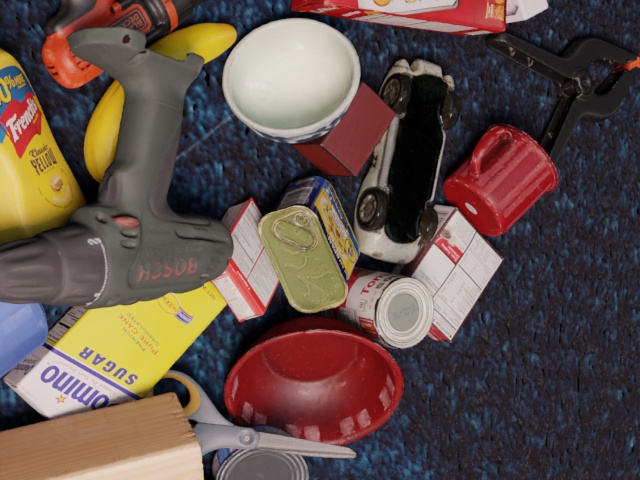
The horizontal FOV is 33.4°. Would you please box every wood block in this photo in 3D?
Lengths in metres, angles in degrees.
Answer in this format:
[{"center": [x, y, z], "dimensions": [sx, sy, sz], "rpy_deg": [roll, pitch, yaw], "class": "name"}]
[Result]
[{"center": [-0.199, 0.197, 0.827], "dimensions": [0.205, 0.091, 0.090], "rpy_deg": [-11, 114, -17], "class": "wood block"}]

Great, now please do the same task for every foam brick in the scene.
[{"center": [0.023, -0.104, 1.002], "dimensions": [0.051, 0.053, 0.078], "rpy_deg": [41, 72, -28], "class": "foam brick"}]

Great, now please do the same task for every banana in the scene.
[{"center": [-0.145, -0.122, 0.907], "dimensions": [0.197, 0.037, 0.069], "rpy_deg": [-58, 138, -14], "class": "banana"}]

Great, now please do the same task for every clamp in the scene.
[{"center": [0.270, -0.175, 1.160], "dimensions": [0.209, 0.036, 0.164], "rpy_deg": [-31, 104, -30], "class": "clamp"}]

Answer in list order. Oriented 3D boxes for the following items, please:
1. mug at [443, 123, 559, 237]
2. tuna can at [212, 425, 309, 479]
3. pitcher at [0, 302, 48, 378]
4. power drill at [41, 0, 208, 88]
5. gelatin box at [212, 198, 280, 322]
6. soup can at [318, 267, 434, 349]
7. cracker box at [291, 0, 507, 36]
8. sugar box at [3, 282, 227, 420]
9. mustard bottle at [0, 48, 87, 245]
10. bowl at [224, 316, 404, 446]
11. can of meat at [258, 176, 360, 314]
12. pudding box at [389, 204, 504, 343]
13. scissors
[{"center": [0.177, -0.065, 1.075], "dimensions": [0.081, 0.093, 0.117], "rpy_deg": [-44, 145, -17], "class": "mug"}, {"center": [-0.055, 0.211, 0.970], "dimensions": [0.086, 0.034, 0.086], "rpy_deg": [-5, 114, -11], "class": "tuna can"}, {"center": [-0.322, 0.088, 0.753], "dimensions": [0.242, 0.149, 0.145], "rpy_deg": [-37, 94, -28], "class": "pitcher"}, {"center": [-0.179, -0.242, 0.860], "dimensions": [0.184, 0.057, 0.187], "rpy_deg": [-40, 113, -23], "class": "power drill"}, {"center": [-0.067, 0.017, 0.946], "dimensions": [0.073, 0.030, 0.089], "rpy_deg": [58, 30, -22], "class": "gelatin box"}, {"center": [0.051, 0.062, 1.003], "dimensions": [0.068, 0.102, 0.068], "rpy_deg": [-3, 96, -31], "class": "soup can"}, {"center": [0.080, -0.288, 1.012], "dimensions": [0.213, 0.072, 0.164], "rpy_deg": [1, 93, -31], "class": "cracker box"}, {"center": [-0.169, 0.084, 0.900], "dimensions": [0.176, 0.048, 0.093], "rpy_deg": [-51, 118, -20], "class": "sugar box"}, {"center": [-0.245, -0.085, 0.817], "dimensions": [0.191, 0.058, 0.096], "rpy_deg": [68, 22, -16], "class": "mustard bottle"}, {"center": [-0.007, 0.120, 0.971], "dimensions": [0.162, 0.055, 0.162], "rpy_deg": [-3, 131, -3], "class": "bowl"}, {"center": [-0.006, 0.001, 0.967], "dimensions": [0.102, 0.057, 0.083], "rpy_deg": [66, 21, -19], "class": "can of meat"}, {"center": [0.125, 0.034, 1.087], "dimensions": [0.090, 0.039, 0.113], "rpy_deg": [44, 73, -28], "class": "pudding box"}, {"center": [-0.073, 0.154, 0.932], "dimensions": [0.201, 0.016, 0.096], "rpy_deg": [-7, 82, -3], "class": "scissors"}]
